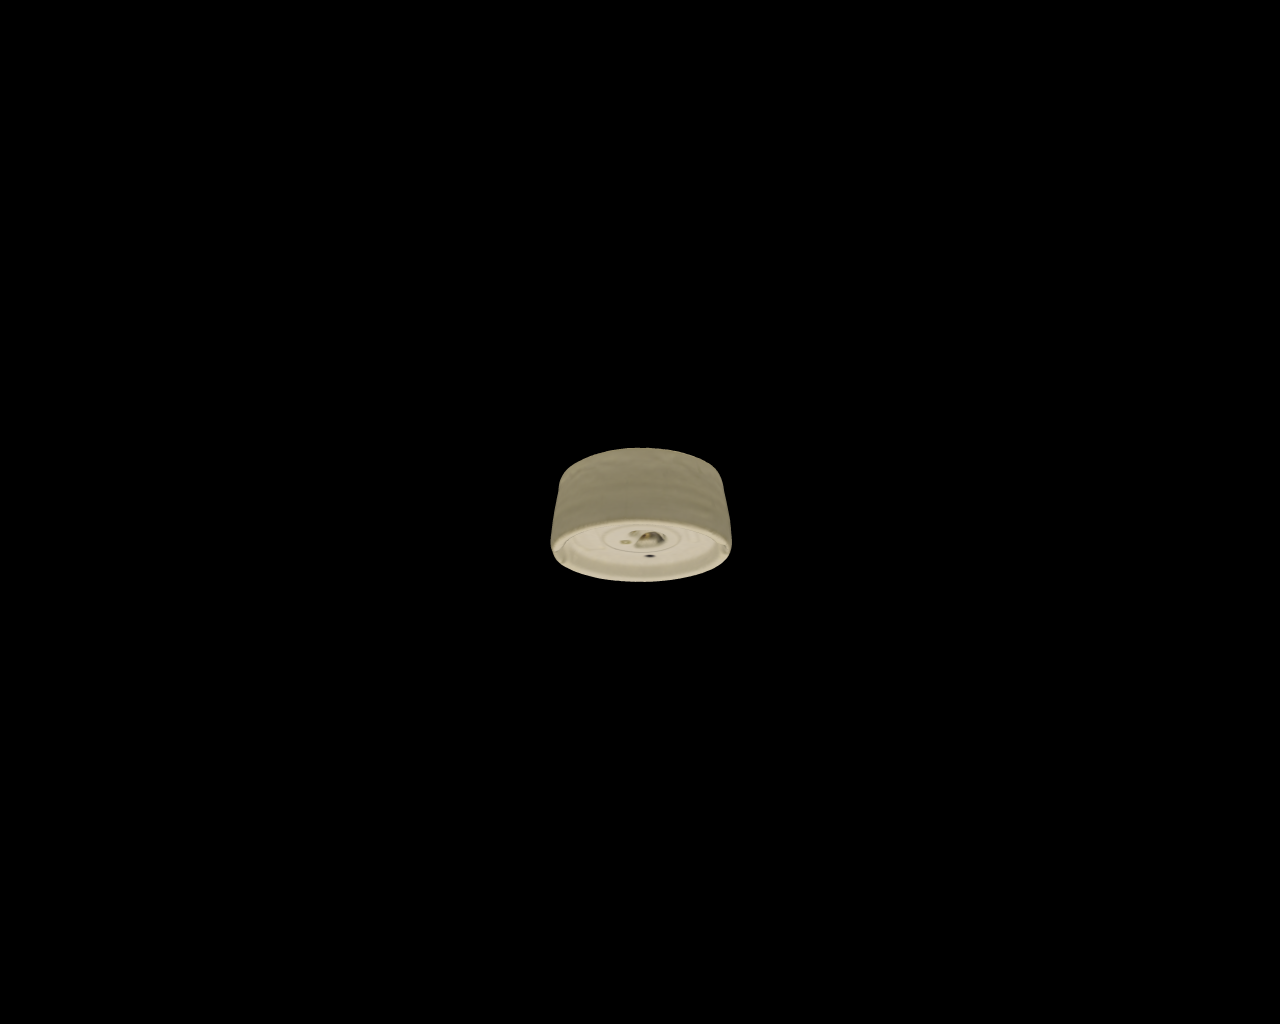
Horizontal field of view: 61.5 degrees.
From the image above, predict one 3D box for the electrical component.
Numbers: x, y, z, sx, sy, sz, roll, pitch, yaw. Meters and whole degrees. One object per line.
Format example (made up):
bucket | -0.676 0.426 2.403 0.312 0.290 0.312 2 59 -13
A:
electrical component | 0.001 -0.003 0.650 0.108 0.060 0.108 0 -22 0
